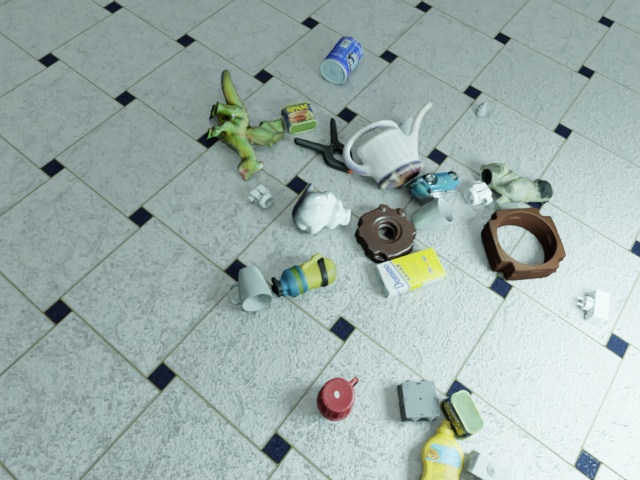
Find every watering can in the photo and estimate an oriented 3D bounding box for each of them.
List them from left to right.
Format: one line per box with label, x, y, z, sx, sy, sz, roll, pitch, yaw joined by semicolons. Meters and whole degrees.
watering can;0.244;-0.288;1.597;0.349;0.102;0.227;-27;74;-8

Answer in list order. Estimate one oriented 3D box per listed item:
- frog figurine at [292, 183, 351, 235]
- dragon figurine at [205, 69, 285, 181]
frog figurine;0.004;-0.074;1.480;0.159;0.123;0.137;29;96;2
dragon figurine;-0.232;-0.376;1.660;0.242;0.120;0.419;14;61;-16
